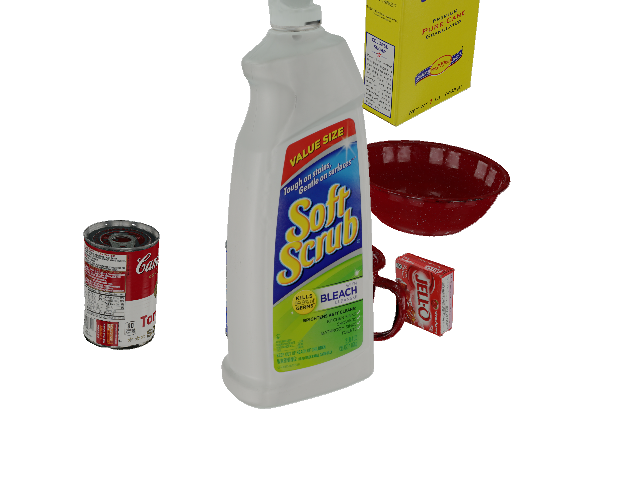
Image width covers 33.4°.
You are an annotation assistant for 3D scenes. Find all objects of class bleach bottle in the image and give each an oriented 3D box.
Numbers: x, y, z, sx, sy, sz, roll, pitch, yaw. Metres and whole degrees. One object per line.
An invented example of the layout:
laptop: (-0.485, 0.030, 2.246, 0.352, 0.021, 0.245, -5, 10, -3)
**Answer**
bleach bottle: (-0.018, -0.026, 0.668, 0.102, 0.251, 0.068, -12, 22, -25)

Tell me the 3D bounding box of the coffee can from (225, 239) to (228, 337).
coffee can: (-0.085, 0.068, 1.523, 0.103, 0.140, 0.103, 2, 22, -1)

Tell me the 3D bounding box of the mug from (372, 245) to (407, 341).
mug: (0.015, 0.050, 0.884, 0.117, 0.081, 0.093, 12, 21, 13)

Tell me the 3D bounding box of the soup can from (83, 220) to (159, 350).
soup can: (-0.184, 0.041, 0.978, 0.068, 0.102, 0.068, 5, 21, -2)

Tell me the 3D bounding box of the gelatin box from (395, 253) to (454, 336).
gelatin box: (0.130, 0.067, 1.348, 0.073, 0.089, 0.030, 21, 35, 39)

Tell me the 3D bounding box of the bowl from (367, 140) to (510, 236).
bowl: (0.103, -0.047, 1.056, 0.162, 0.055, 0.162, 4, 24, -2)

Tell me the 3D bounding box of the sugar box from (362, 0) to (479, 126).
sugar box: (0.080, -0.184, 0.812, 0.093, 0.176, 0.048, -31, 51, -31)
